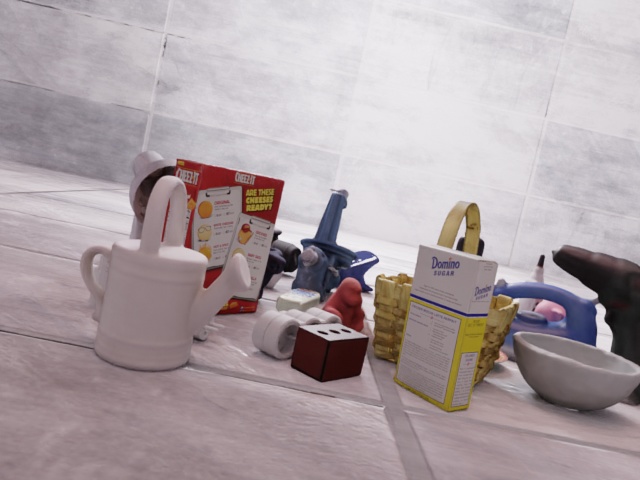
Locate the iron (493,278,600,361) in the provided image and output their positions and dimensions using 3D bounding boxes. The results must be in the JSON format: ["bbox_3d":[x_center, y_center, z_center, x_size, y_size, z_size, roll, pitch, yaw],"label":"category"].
[{"bbox_3d":[0.355,0.133,0.985,0.257,0.141,0.119,14,6,15],"label":"iron"}]

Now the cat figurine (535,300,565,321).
[{"bbox_3d":[0.427,0.153,1.070,0.067,0.118,0.128,15,6,26],"label":"cat figurine"}]

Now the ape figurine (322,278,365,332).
[{"bbox_3d":[0.037,0.102,0.856,0.078,0.092,0.076,9,6,-32],"label":"ape figurine"}]

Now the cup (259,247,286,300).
[{"bbox_3d":[-0.106,0.059,0.966,0.117,0.095,0.092,17,7,40],"label":"cup"}]

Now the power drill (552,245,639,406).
[{"bbox_3d":[0.449,0.130,0.868,0.229,0.208,0.076,14,6,17],"label":"power drill"}]

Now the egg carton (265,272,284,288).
[{"bbox_3d":[-0.148,0.047,1.127,0.149,0.069,0.108,16,6,33],"label":"egg carton"}]

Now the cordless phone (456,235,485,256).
[{"bbox_3d":[0.233,0.074,1.093,0.147,0.185,0.094,12,5,1],"label":"cordless phone"}]

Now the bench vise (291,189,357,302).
[{"bbox_3d":[0.022,0.007,1.129,0.121,0.220,0.207,12,5,-3],"label":"bench vise"}]

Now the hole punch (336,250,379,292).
[{"bbox_3d":[0.073,0.065,1.319,0.101,0.091,0.108,10,6,-22],"label":"hole punch"}]

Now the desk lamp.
[{"bbox_3d":[-0.285,-0.041,0.968,0.118,0.213,0.202,8,7,-35],"label":"desk lamp"}]

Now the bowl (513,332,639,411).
[{"bbox_3d":[0.337,0.184,0.772,0.167,0.075,0.167,12,5,-1],"label":"bowl"}]

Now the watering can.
[{"bbox_3d":[-0.162,0.030,0.606,0.173,0.194,0.100,10,6,-18],"label":"watering can"}]

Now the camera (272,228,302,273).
[{"bbox_3d":[-0.119,0.020,1.305,0.136,0.101,0.144,15,6,27],"label":"camera"}]

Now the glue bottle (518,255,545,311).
[{"bbox_3d":[0.458,0.115,1.234,0.037,0.173,0.078,17,7,41],"label":"glue bottle"}]
